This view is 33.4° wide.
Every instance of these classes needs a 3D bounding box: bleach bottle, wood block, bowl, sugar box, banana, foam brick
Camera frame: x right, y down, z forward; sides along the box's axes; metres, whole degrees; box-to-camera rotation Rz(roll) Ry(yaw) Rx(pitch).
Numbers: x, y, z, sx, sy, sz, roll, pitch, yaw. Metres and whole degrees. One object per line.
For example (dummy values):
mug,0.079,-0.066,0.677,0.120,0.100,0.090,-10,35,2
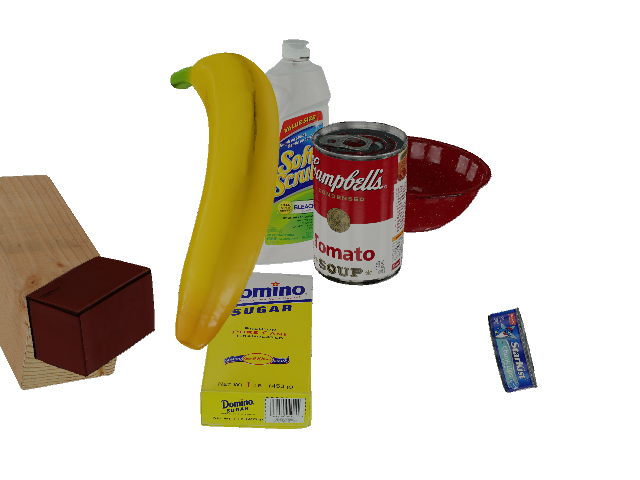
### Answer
bleach bottle,-0.041,-0.102,1.219,0.102,0.251,0.068,-5,21,-22
wood block,-0.264,0.032,0.992,0.090,0.091,0.206,-6,37,-34
bowl,0.083,-0.051,1.042,0.162,0.055,0.162,4,25,-2
sugar box,-0.053,0.093,0.951,0.093,0.048,0.176,2,35,-2
banana,-0.048,-0.037,0.552,0.037,0.198,0.070,22,-48,-28
foam brick,-0.164,0.052,0.767,0.053,0.051,0.078,13,29,30

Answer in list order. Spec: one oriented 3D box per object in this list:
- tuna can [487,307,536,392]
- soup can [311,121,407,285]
tuna can,0.202,0.116,1.122,0.034,0.086,0.086,-13,-3,11
soup can,0.027,-0.027,0.773,0.068,0.102,0.068,0,27,0
